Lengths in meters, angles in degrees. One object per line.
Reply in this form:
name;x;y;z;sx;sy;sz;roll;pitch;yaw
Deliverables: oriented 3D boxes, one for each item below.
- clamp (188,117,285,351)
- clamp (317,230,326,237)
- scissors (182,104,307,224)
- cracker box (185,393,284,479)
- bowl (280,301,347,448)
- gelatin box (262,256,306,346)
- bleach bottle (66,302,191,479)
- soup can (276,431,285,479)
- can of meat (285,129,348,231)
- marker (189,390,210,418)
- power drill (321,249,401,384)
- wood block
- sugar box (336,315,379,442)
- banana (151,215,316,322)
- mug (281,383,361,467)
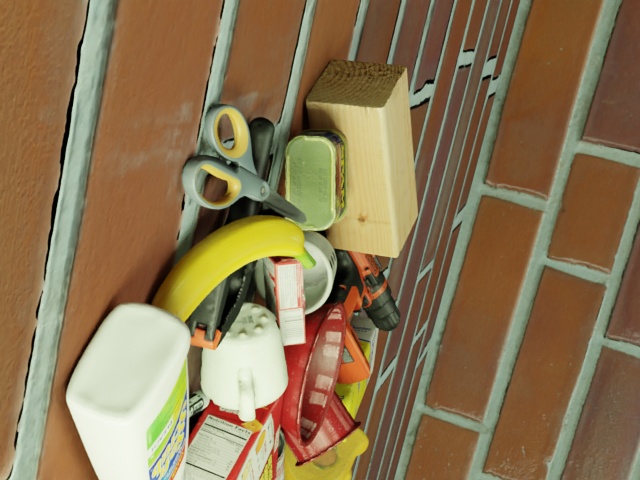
clamp;-0.075;0.012;1.002;0.164;0.036;0.210;78;27;-63
clamp;-0.008;0.002;1.274;0.120;0.039;0.171;86;20;-69
scissors;-0.056;-0.064;0.934;0.201;0.016;0.096;1;98;-62
cracker box;-0.111;0.260;1.060;0.164;0.072;0.213;97;17;-44
bowl;-0.020;0.140;1.159;0.162;0.055;0.162;13;90;-76
gelatin box;-0.036;0.054;1.081;0.073;0.030;0.089;-137;-137;-72
bleach bottle;-0.139;0.158;0.857;0.251;0.068;0.102;92;21;-55
soup can;-0.074;0.263;1.246;0.102;0.068;0.068;92;19;-49
can of meat;-0.004;-0.063;1.105;0.084;0.057;0.102;-46;136;-78
marker;-0.132;0.161;0.985;0.121;0.020;0.020;-22;127;-74
power drill;0.045;0.095;1.381;0.184;0.057;0.187;58;29;-29
wood block;0.051;-0.091;1.210;0.090;0.091;0.206;-61;152;-44
sugar box;0.040;0.184;1.445;0.176;0.048;0.093;-55;155;-60
banana;-0.075;0.022;0.908;0.197;0.037;0.069;-24;100;-40
mug;-0.010;0.206;1.267;0.093;0.081;0.117;-33;178;10
